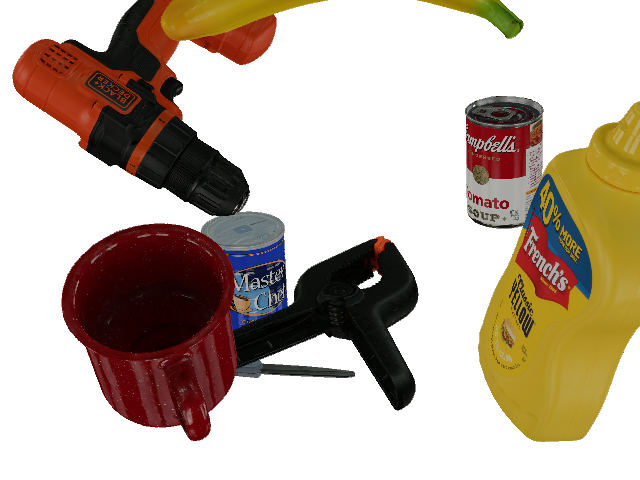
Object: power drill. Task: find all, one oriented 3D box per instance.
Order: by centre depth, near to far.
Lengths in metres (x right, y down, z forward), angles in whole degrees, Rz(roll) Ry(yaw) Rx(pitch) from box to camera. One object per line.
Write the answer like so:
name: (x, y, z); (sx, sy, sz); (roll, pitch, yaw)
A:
power drill: (-0.104, -0.120, 0.788); (0.184, 0.187, 0.057); (34, -43, -4)

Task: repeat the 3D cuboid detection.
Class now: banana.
banana: (0.011, -0.142, 0.585); (0.197, 0.069, 0.037); (-3, -41, -8)

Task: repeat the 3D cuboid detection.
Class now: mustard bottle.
mustard bottle: (0.136, 0.011, 0.551); (0.058, 0.192, 0.096); (2, 42, -13)

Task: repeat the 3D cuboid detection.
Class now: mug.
mug: (-0.085, 0.059, 0.592); (0.093, 0.117, 0.081); (-22, -38, -15)

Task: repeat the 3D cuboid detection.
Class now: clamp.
clamp: (0.005, 0.054, 0.780); (0.165, 0.036, 0.209); (2, 26, 16)

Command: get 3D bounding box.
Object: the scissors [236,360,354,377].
scissors: (-0.076, 0.122, 0.968); (0.202, 0.016, 0.096); (8, 17, 12)

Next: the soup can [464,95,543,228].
soup can: (0.164, -0.070, 0.959); (0.068, 0.102, 0.068); (-4, 29, 2)

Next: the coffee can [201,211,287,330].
coffee can: (-0.093, 0.048, 1.333); (0.103, 0.140, 0.103); (-2, 25, 1)
